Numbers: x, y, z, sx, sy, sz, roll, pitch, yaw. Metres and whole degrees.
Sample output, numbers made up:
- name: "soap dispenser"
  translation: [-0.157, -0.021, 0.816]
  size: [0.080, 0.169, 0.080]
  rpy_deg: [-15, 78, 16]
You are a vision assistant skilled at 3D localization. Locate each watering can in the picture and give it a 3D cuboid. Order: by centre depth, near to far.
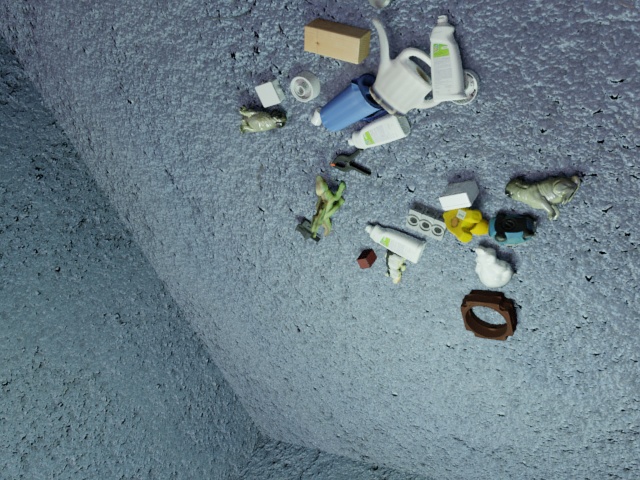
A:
- name: "watering can"
  translation: [0.246, -0.539, 1.673]
  size: [0.345, 0.106, 0.221]
  rpy_deg: [37, 124, -14]

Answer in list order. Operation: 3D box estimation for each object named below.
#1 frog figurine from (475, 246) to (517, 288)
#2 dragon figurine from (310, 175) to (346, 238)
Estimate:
- name: "frog figurine"
  translation: [0.640, 0.099, 1.924]
  size: [0.157, 0.124, 0.137]
  rpy_deg: [48, 158, -24]
- name: "dragon figurine"
  translation: [0.006, -0.107, 2.136]
  size: [0.122, 0.248, 0.400]
  rpy_deg: [17, 131, 17]
